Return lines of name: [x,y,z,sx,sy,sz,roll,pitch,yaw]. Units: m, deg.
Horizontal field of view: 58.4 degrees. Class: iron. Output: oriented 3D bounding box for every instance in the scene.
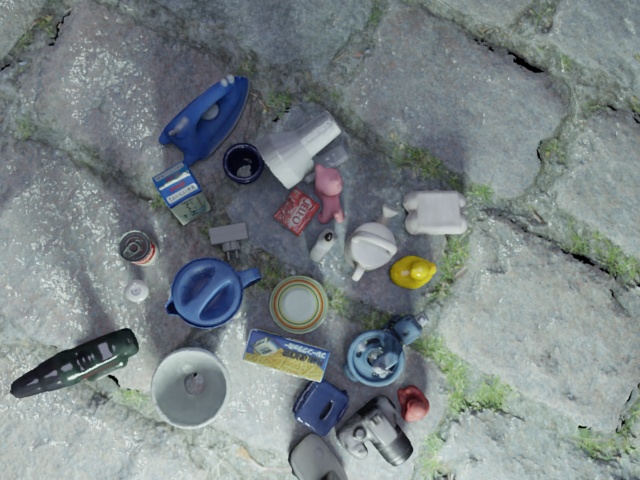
iron: [-0.247,-0.296,1.280,0.118,0.141,0.258,39,80,1]

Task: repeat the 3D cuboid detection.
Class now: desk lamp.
desk lamp: [-0.034,-0.197,1.249,0.203,0.213,0.118,-35,86,-9]

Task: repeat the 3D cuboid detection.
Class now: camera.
camera: [0.127,0.429,1.232,0.143,0.100,0.137,-38,87,-9]

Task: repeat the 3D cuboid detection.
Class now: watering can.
watering can: [0.114,0.004,1.244,0.101,0.194,0.173,5,81,-4]

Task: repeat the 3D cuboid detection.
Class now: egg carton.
egg carton: [0.268,-0.064,1.332,0.150,0.069,0.107,-2,82,-6]

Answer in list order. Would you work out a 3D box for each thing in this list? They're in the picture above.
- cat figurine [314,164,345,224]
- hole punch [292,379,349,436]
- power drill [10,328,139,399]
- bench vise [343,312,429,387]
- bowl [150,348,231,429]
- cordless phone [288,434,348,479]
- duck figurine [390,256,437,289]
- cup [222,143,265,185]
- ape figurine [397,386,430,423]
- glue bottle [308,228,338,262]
cat figurine: [0.024,-0.107,1.290,0.067,0.117,0.128,-10,83,-6]
hole punch: [0.005,0.358,1.236,0.101,0.091,0.109,34,80,0]
power drill: [-0.468,0.247,1.147,0.230,0.208,0.075,-25,85,-8]
bench vise: [0.140,0.218,1.203,0.121,0.219,0.207,34,80,0]
bowl: [-0.272,0.313,1.224,0.167,0.074,0.167,1,82,-5]
cordless phone: [0.000,0.486,1.169,0.094,0.185,0.147,-38,87,-9]
duck figurine: [0.214,0.071,1.299,0.104,0.086,0.077,-7,82,-6]
cup: [-0.160,-0.171,1.293,0.118,0.095,0.091,-33,86,-9]
ape figurine: [0.208,0.364,1.253,0.076,0.092,0.078,28,80,-1]
glue bottle: [0.011,0.004,1.245,0.037,0.173,0.078,36,80,1]
